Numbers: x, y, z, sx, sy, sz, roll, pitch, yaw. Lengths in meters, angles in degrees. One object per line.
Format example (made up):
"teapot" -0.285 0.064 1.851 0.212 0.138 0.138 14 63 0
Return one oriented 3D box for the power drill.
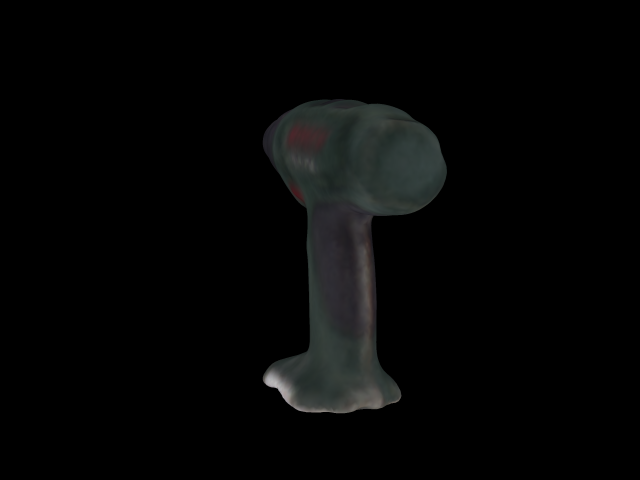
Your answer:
"power drill" 0.004 0.001 0.400 0.076 0.208 0.229 0 0 -23
